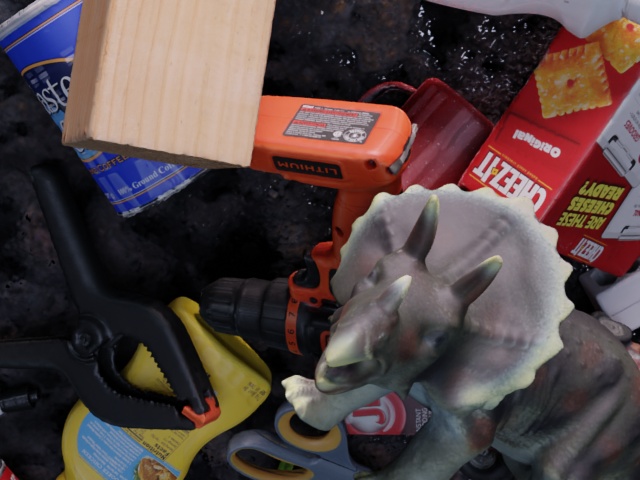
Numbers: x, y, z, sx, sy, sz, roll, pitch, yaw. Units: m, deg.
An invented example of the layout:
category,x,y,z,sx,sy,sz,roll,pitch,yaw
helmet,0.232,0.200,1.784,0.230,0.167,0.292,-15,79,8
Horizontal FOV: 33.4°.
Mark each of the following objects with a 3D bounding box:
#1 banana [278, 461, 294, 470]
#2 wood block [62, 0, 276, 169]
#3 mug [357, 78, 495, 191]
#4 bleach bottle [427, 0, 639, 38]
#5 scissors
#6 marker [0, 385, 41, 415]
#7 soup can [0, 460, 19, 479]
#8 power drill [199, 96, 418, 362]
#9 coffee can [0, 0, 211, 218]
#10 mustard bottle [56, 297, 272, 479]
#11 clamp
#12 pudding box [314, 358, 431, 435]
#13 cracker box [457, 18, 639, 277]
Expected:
category,x,y,z,sx,sy,sz,roll,pitch,yaw
banana,0.013,0.257,0.821,0.070,0.037,0.198,-38,96,27
wood block,-0.079,-0.148,0.597,0.090,0.091,0.206,9,90,-24
mug,0.070,-0.062,0.723,0.117,0.093,0.081,44,96,23
bleach bottle,0.083,-0.175,0.622,0.251,0.068,0.103,29,131,22
scissors,0.032,0.163,0.786,0.201,0.016,0.096,15,127,-19
marker,-0.267,0.128,0.791,0.121,0.020,0.020,-13,107,1
soup can,-0.229,0.224,0.795,0.068,0.068,0.102,-36,105,8
power drill,-0.004,0.001,0.680,0.185,0.057,0.187,6,132,18
coffee can,-0.126,-0.100,0.686,0.103,0.103,0.140,-31,106,6
mustard bottle,-0.130,0.139,0.780,0.096,0.058,0.192,42,100,-12
clamp,-0.153,0.055,0.733,0.210,0.036,0.165,27,103,16
pudding box,0.041,0.086,0.778,0.090,0.039,0.113,-1,105,7
cracker box,0.202,-0.091,0.680,0.163,0.072,0.214,16,111,-53
